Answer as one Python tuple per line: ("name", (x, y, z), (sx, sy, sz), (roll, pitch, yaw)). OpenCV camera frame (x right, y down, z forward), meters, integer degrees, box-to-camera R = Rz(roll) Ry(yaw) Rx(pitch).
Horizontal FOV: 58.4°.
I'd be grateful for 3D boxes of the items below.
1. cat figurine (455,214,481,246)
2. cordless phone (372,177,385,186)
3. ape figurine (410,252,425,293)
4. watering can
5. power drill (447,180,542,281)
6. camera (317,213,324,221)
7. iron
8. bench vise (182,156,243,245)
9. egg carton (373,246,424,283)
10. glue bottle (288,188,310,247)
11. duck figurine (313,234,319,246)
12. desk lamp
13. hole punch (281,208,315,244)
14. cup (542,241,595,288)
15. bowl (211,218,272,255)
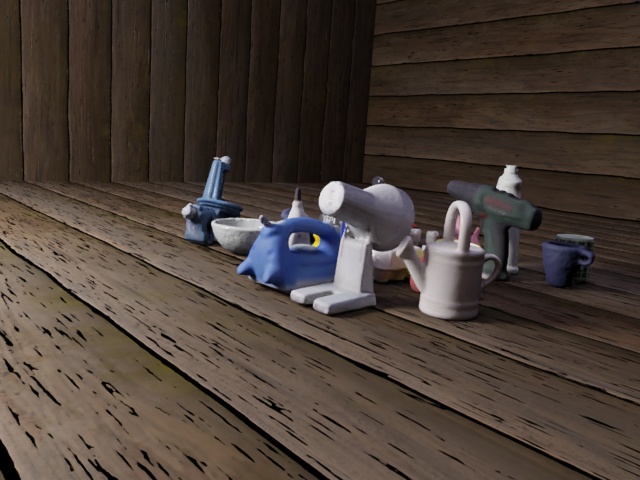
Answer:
("cat figurine", (0.362, -0.006, 1.460), (0.128, 0.118, 0.067), (-2, 12, -31))
("cordless phone", (0.155, -0.101, 1.725), (0.094, 0.185, 0.147), (-2, 12, -32))
("ape figurine", (0.215, 0.058, 1.107), (0.075, 0.092, 0.078), (10, 12, 31))
("watering can", (0.220, 0.030, 0.969), (0.173, 0.194, 0.100), (-1, 11, -25))
("power drill", (0.377, -0.022, 1.291), (0.228, 0.208, 0.076), (13, 13, 41))
("camera", (0.056, -0.052, 1.649), (0.143, 0.101, 0.136), (1, 10, -19))
("iron", (-0.025, 0.019, 1.090), (0.259, 0.141, 0.118), (-5, 14, -44))
("bench vise", (-0.264, -0.102, 1.459), (0.121, 0.220, 0.207), (5, 10, 6))
("egg carton", (0.150, 0.045, 1.219), (0.151, 0.069, 0.107), (-4, 13, -41))
("glue bottle", (-0.051, -0.028, 1.256), (0.037, 0.173, 0.078), (11, 12, 33))
("duck figurine", (0.012, 0.005, 1.348), (0.078, 0.086, 0.104), (-1, 11, -28))
("desk lamp", (0.062, 0.005, 0.994), (0.117, 0.213, 0.204), (13, 13, 43))
("hole punch", (-0.052, -0.036, 1.543), (0.101, 0.091, 0.109), (6, 10, 11))
("cup", (0.532, 0.057, 1.232), (0.092, 0.095, 0.117), (-2, 12, -31))
("bowl", (-0.175, -0.005, 1.360), (0.167, 0.075, 0.167), (4, 10, 0))
